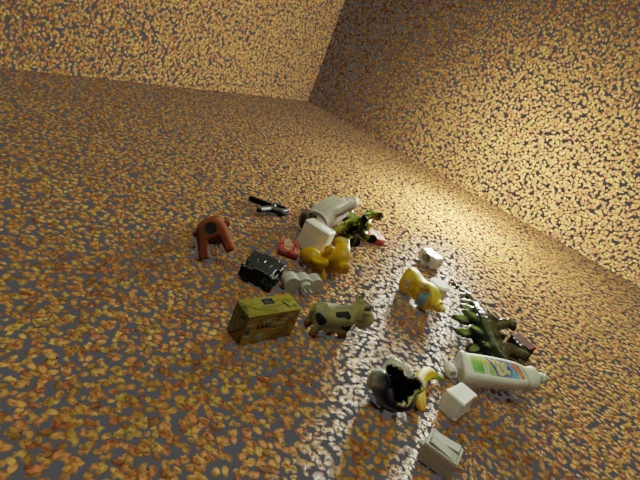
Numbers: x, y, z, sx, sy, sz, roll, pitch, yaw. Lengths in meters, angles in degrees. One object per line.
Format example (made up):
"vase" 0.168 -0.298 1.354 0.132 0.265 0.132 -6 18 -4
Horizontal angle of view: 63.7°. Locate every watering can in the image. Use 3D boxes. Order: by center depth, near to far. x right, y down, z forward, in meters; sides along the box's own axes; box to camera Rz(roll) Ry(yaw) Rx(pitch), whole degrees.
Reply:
"watering can" 0.006 -0.102 2.023 0.227 0.103 0.346 -34 16 -33

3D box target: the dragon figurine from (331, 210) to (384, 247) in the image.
"dragon figurine" 0.104 -0.065 2.111 0.412 0.120 0.245 -9 19 -28

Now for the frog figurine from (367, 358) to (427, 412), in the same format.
"frog figurine" 0.182 0.363 1.302 0.137 0.124 0.158 9 -10 -11
